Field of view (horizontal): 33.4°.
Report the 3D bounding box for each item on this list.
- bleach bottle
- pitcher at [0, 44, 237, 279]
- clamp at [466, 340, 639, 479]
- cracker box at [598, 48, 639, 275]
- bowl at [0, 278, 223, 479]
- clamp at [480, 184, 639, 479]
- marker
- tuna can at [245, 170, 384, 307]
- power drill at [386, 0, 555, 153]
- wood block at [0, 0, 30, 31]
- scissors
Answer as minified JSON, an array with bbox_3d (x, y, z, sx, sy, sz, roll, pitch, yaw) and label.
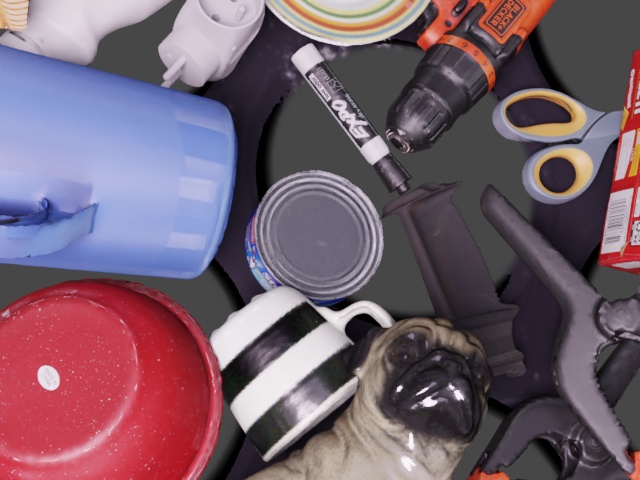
[{"bbox_3d":[-0.115,-0.193,0.699,0.102,0.068,0.250,38,69,-3],"label":"bleach bottle"},{"bbox_3d":[-0.173,-0.041,0.591,0.242,0.145,0.149,9,70,-18],"label":"pitcher"},{"bbox_3d":[0.181,0.142,0.696,0.171,0.039,0.120,-25,71,-17],"label":"clamp"},{"bbox_3d":[0.320,-0.040,0.765,0.213,0.072,0.164,13,82,-13],"label":"cracker box"},{"bbox_3d":[-0.136,0.083,0.576,0.162,0.055,0.162,-3,63,5],"label":"bowl"},{"bbox_3d":[0.183,0.047,0.684,0.165,0.036,0.210,-1,76,19],"label":"clamp"},{"bbox_3d":[0.023,-0.081,0.729,0.020,0.020,0.121,-34,86,-24],"label":"marker"},{"bbox_3d":[-0.005,0.001,0.686,0.086,0.034,0.086,5,72,-16],"label":"tuna can"},{"bbox_3d":[0.056,-0.174,0.750,0.187,0.057,0.184,41,68,-3],"label":"power drill"},{"bbox_3d":[-0.207,-0.229,0.626,0.090,0.091,0.206,4,50,-15],"label":"wood block"},{"bbox_3d":[0.222,-0.069,0.789,0.201,0.016,0.096,4,74,-16],"label":"scissors"}]
